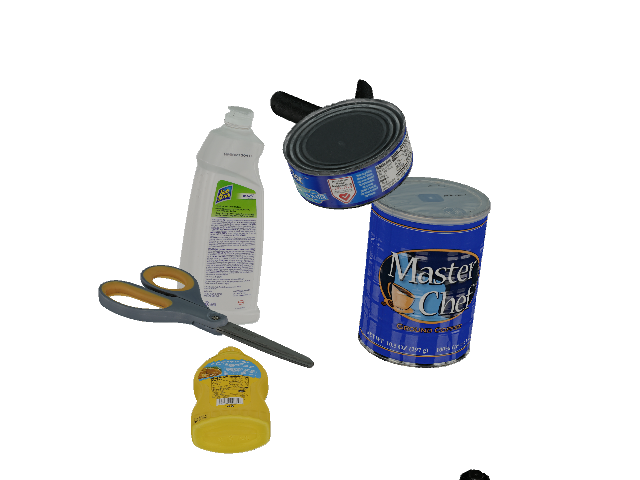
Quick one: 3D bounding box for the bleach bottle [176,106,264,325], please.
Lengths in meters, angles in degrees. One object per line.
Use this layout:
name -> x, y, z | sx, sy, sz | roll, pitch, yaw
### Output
bleach bottle -> -0.104, -0.028, 1.229 | 0.102, 0.251, 0.068 | -1, 20, -34

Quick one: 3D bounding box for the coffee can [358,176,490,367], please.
coffee can -> 0.090, 0.026, 0.939 | 0.103, 0.140, 0.103 | 4, 22, -2

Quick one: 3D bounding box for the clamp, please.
clamp -> 0.025, -0.112, 1.083 | 0.120, 0.039, 0.172 | -12, 40, -19

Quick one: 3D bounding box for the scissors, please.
scissors -> -0.090, 0.060, 0.911 | 0.202, 0.016, 0.096 | 13, 26, 11

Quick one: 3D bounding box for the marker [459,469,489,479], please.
marker -> 0.093, 0.190, 0.679 | 0.020, 0.121, 0.020 | 1, 36, -1

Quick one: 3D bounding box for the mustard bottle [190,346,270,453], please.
mustard bottle -> -0.114, 0.192, 1.358 | 0.096, 0.058, 0.191 | -3, 26, -3

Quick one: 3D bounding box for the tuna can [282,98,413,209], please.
tuna can -> 0.020, -0.060, 0.731 | 0.086, 0.034, 0.086 | -12, 38, 9
